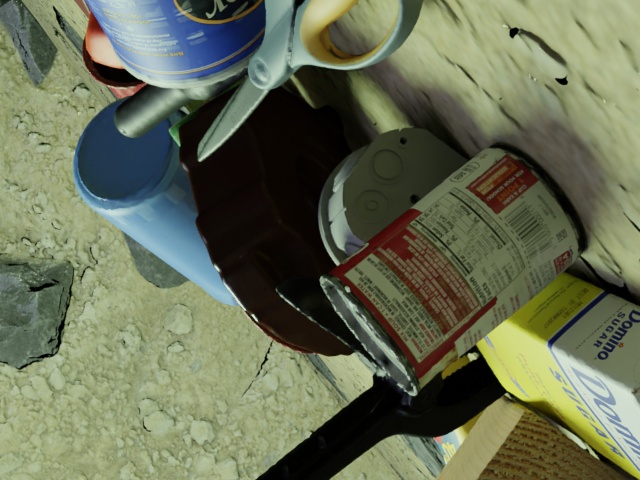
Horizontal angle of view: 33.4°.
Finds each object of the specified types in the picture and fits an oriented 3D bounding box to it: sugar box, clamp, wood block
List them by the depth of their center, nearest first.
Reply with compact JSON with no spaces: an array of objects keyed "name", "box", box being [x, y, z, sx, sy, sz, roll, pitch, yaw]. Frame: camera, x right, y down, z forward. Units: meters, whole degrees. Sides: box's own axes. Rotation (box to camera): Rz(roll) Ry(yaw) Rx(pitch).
[{"name":"sugar box","box":[0.130,0.062,0.518,0.093,0.048,0.176,54,173,-24]},{"name":"clamp","box":[0.047,0.074,0.613,0.036,0.209,0.165,45,139,43]},{"name":"wood block","box":[0.124,0.156,0.634,0.090,0.091,0.206,35,178,8]},{"name":"clamp","box":[-0.060,-0.123,0.665,0.039,0.120,0.172,41,155,-24]}]

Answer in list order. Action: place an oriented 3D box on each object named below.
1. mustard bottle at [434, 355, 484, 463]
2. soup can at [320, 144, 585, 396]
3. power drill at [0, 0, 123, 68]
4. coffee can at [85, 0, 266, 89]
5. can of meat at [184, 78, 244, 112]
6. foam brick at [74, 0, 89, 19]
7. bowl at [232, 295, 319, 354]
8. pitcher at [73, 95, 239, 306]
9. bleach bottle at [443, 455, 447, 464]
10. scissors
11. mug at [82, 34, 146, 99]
[{"name":"mustard bottle","box":[0.103,0.127,0.808,0.192,0.058,0.096,60,169,11]},{"name":"soup can","box":[0.060,0.012,0.484,0.068,0.102,0.068,50,172,10]},{"name":"power drill","box":[-0.137,-0.175,0.606,0.057,0.184,0.187,7,161,14]},{"name":"coffee can","box":[-0.080,-0.157,0.524,0.103,0.102,0.140,47,171,30]},{"name":"can of meat","box":[-0.111,-0.153,0.883,0.102,0.057,0.084,54,174,-20]},{"name":"foam brick","box":[-0.157,-0.207,0.820,0.053,0.078,0.051,48,173,28]},{"name":"bowl","box":[-0.005,0.001,0.798,0.161,0.055,0.162,28,-132,-36]},{"name":"pitcher","box":[-0.115,-0.043,0.965,0.149,0.145,0.242,23,171,29]},{"name":"bleach bottle","box":[0.150,0.200,0.960,0.103,0.068,0.250,45,168,38]},{"name":"scissors","box":[-0.028,-0.102,0.506,0.202,0.016,0.096,-15,102,53]},{"name":"mug","box":[-0.166,-0.178,1.009,0.081,0.093,0.117,58,-158,-69]}]
